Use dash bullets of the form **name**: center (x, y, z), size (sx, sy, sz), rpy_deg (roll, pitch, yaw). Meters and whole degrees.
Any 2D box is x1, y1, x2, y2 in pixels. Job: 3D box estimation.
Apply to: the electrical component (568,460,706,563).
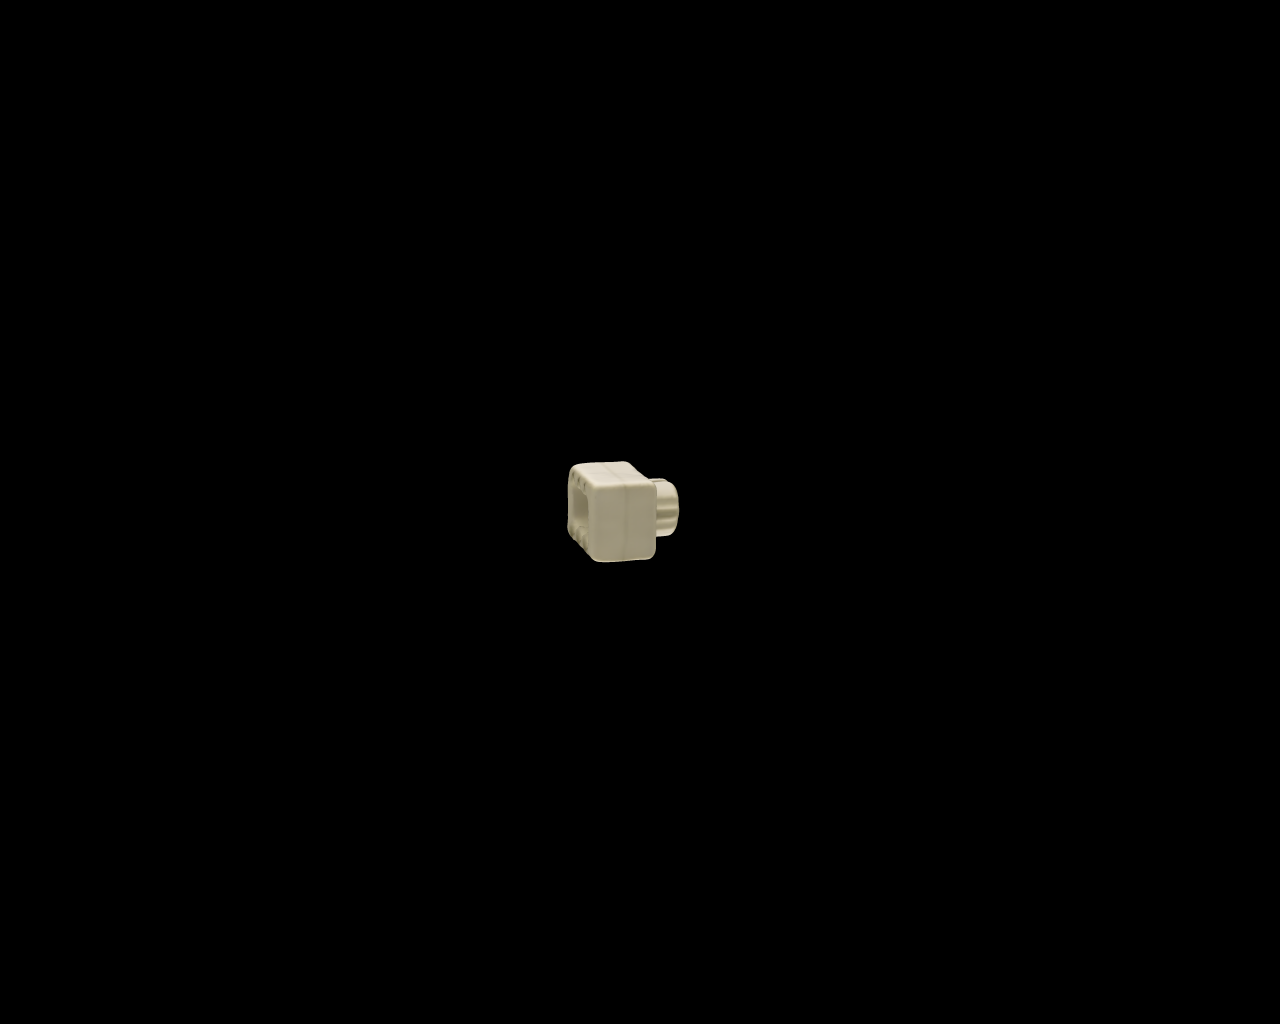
- **electrical component**: center (0.001, -0.003, 0.650), size (0.077, 0.047, 0.066), rpy_deg (-4, 15, -15)
